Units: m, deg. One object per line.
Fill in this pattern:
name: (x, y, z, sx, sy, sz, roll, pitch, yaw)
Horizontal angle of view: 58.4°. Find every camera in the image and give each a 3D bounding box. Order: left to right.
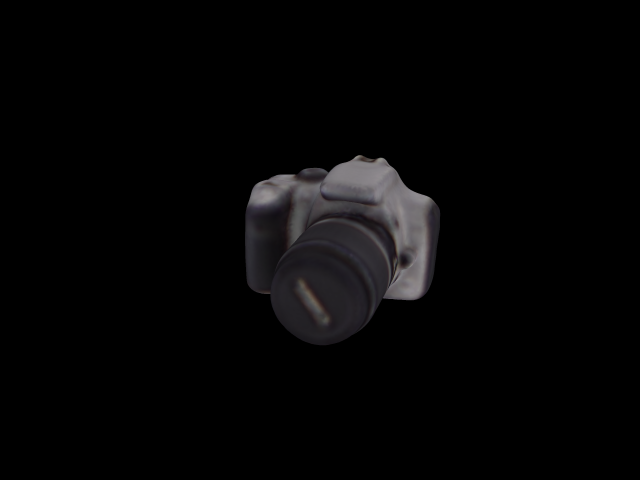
camera: (0.004, 0.001, 0.400, 0.143, 0.101, 0.137, 8, 26, 18)
